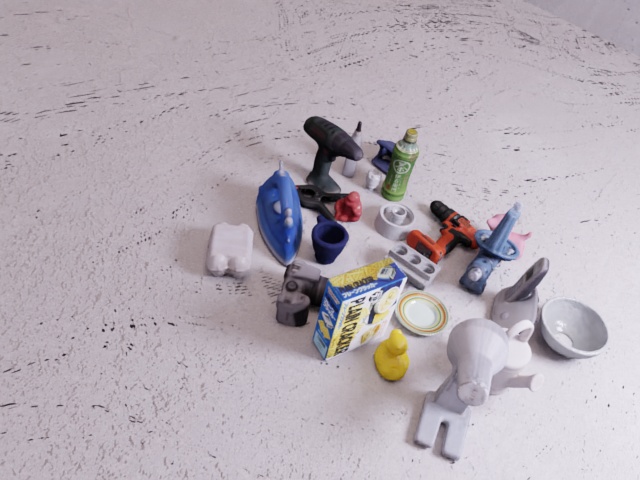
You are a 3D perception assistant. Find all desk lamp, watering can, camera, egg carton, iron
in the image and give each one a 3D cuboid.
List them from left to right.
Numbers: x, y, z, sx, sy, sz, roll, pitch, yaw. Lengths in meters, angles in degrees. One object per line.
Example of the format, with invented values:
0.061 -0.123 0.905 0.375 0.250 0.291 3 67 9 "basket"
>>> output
-0.214 0.021 1.361 0.107 0.069 0.150 4 46 -8 "egg carton"
-0.090 -0.073 1.429 0.119 0.141 0.258 -2 47 -14 "iron"
-0.020 0.117 1.290 0.137 0.101 0.143 14 45 1 "camera"
0.283 0.285 1.118 0.118 0.213 0.203 21 46 8 "desk lamp"
0.395 0.240 1.201 0.172 0.194 0.101 36 50 21 "watering can"

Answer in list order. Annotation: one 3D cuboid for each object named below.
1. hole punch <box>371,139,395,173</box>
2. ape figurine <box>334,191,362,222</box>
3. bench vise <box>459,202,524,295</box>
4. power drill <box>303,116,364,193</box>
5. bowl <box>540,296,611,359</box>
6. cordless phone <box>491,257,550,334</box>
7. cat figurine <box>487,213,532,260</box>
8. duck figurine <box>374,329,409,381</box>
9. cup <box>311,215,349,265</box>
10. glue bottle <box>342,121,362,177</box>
0.221 -0.259 1.712 0.108 0.091 0.101 40 51 24 "hole punch"
0.081 -0.092 1.521 0.076 0.092 0.077 -29 59 -33 "ape figurine"
0.435 0.023 1.400 0.121 0.220 0.207 19 46 6 "bench vise"
0.028 -0.222 1.551 0.076 0.208 0.229 -21 54 -29 "power drill"
0.587 0.218 1.348 0.167 0.075 0.167 6 46 -6 "bowl"
0.472 0.134 1.326 0.094 0.185 0.147 17 46 5 "cordless phone"
0.501 -0.022 1.530 0.127 0.118 0.067 23 46 9 "cat figurine"
0.160 0.240 1.224 0.077 0.086 0.104 10 45 -3 "duck figurine"
0.013 0.005 1.410 0.092 0.095 0.117 -12 50 -22 "cup"
0.098 -0.267 1.635 0.037 0.173 0.078 12 45 0 "glue bottle"
